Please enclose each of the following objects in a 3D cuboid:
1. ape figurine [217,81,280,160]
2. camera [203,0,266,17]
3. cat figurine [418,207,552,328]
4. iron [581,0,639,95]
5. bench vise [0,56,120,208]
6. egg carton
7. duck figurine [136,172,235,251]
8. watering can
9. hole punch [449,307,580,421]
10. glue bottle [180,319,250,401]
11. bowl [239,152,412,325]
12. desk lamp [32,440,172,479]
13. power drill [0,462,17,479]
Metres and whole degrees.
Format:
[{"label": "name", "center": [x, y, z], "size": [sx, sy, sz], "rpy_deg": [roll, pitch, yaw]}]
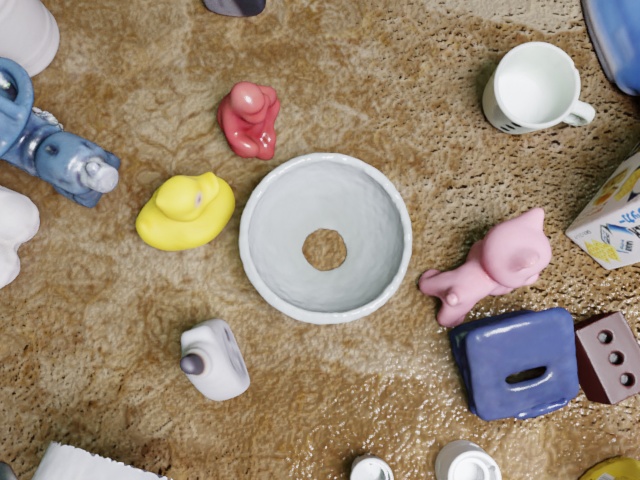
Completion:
[{"label": "ape figurine", "center": [-0.073, -0.131, 0.590], "size": [0.076, 0.092, 0.078], "rpy_deg": [40, 82, 7]}, {"label": "camera", "center": [-0.058, -0.327, 0.621], "size": [0.136, 0.101, 0.143], "rpy_deg": [12, 80, 2]}, {"label": "cat figurine", "center": [0.166, 0.027, 0.550], "size": [0.128, 0.118, 0.067], "rpy_deg": [-33, 81, -6]}, {"label": "iron", "center": [0.357, -0.275, 0.595], "size": [0.118, 0.141, 0.258], "rpy_deg": [-18, 80, -3]}, {"label": "bench vise", "center": [-0.286, -0.117, 0.520], "size": [0.207, 0.220, 0.121], "rpy_deg": [9, 80, 1]}, {"label": "egg carton", "center": [-0.365, -0.015, 0.577], "size": [0.150, 0.069, 0.107], "rpy_deg": [17, 80, 3]}, {"label": "duck figurine", "center": [-0.140, -0.035, 0.574], "size": [0.104, 0.086, 0.077], "rpy_deg": [-28, 81, -5]}, {"label": "watering can", "center": [-0.344, -0.235, 0.554], "size": [0.101, 0.194, 0.173], "rpy_deg": [-5, 80, -1]}, {"label": "hole punch", "center": [0.191, 0.119, 0.547], "size": [0.108, 0.091, 0.101], "rpy_deg": [-14, 80, -3]}, {"label": "glue bottle", "center": [-0.098, 0.106, 0.505], "size": [0.037, 0.173, 0.078], "rpy_deg": [-21, 80, -4]}, {"label": "bowl", "center": [0.005, 0.002, 0.575], "size": [0.167, 0.075, 0.167], "rpy_deg": [0, 80, 0]}, {"label": "desk lamp", "center": [-0.171, 0.257, 0.456], "size": [0.118, 0.213, 0.203], "rpy_deg": [17, 80, 3]}, {"label": "power drill", "center": [-0.315, 0.258, 0.457], "size": [0.075, 0.208, 0.229], "rpy_deg": [-33, 81, -6]}]
